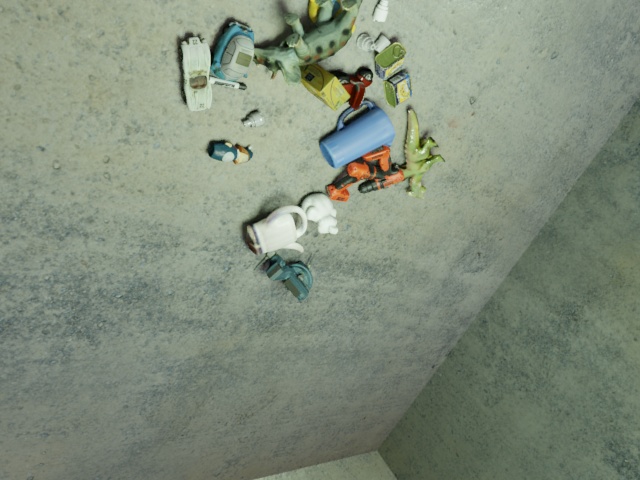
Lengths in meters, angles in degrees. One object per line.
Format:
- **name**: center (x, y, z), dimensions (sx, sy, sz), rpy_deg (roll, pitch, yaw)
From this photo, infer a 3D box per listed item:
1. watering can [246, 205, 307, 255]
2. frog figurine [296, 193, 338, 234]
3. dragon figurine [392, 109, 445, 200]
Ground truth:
- **watering can**: center (-0.148, -0.008, 1.839), dimensions (0.225, 0.106, 0.340), rpy_deg (-21, 152, -11)
- **frog figurine**: center (0.006, -0.093, 1.855), dimensions (0.137, 0.162, 0.121), rpy_deg (11, 115, -42)
- **dragon figurine**: center (0.341, -0.305, 2.007), dimensions (0.242, 0.125, 0.403), rpy_deg (-38, 131, 6)
